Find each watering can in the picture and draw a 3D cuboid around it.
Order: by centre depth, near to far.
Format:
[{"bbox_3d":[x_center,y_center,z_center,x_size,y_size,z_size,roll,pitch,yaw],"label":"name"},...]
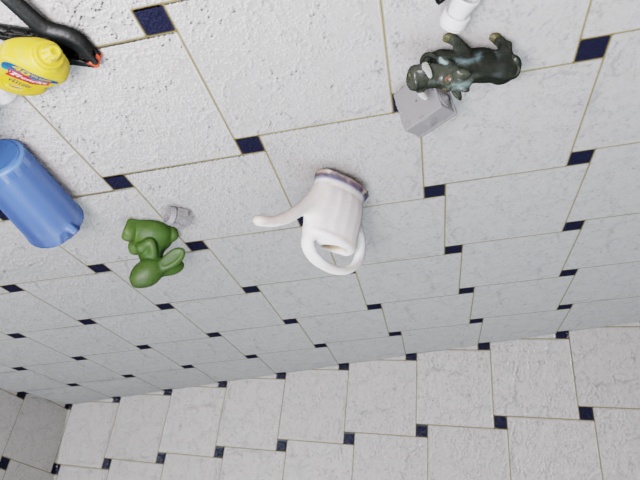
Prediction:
[{"bbox_3d":[0.003,-0.057,1.126,0.103,0.228,0.343,-6,154,40],"label":"watering can"}]
